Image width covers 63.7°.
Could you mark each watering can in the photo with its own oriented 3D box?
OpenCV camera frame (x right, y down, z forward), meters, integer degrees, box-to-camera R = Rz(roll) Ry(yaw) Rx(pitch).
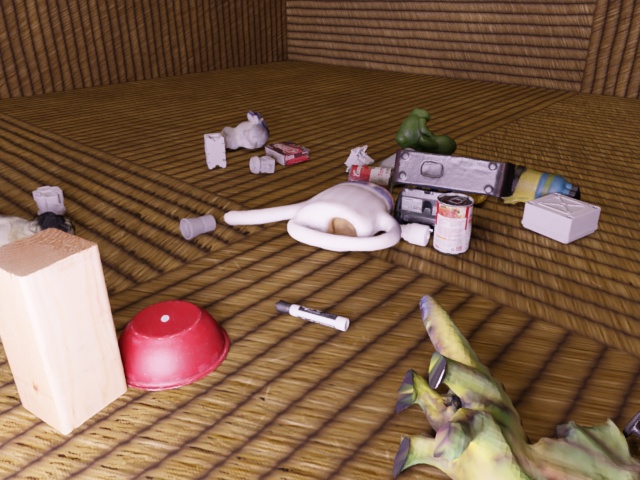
[{"bbox_3d":[0.003,-0.052,1.024,0.348,0.102,0.228,12,27,24],"label":"watering can"}]

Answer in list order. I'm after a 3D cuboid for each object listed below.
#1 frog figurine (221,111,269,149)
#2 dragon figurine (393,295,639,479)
[{"bbox_3d":[-0.243,-0.324,1.630,0.160,0.120,0.139,-45,47,-7],"label":"frog figurine"},{"bbox_3d":[0.213,0.200,0.549,0.243,0.120,0.418,20,30,3],"label":"dragon figurine"}]
